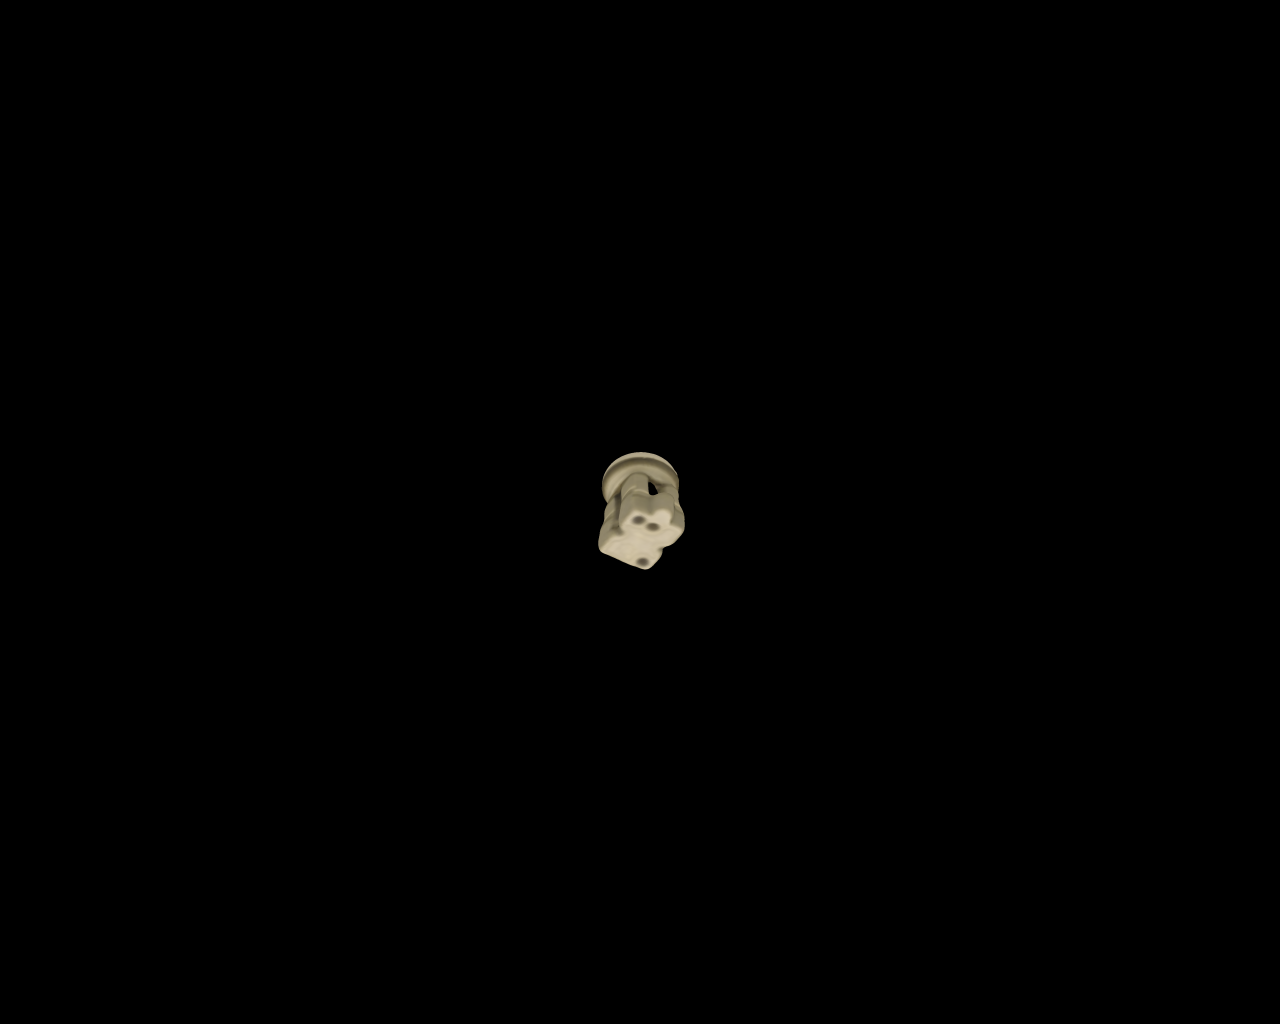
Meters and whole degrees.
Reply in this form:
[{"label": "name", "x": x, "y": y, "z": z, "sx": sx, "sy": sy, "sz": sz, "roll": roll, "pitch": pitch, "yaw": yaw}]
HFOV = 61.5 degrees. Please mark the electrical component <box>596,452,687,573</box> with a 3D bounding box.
[{"label": "electrical component", "x": 0.001, "y": -0.003, "z": 0.650, "sx": 0.048, "sy": 0.055, "sz": 0.066, "roll": 24, "pitch": -50, "yaw": -22}]
